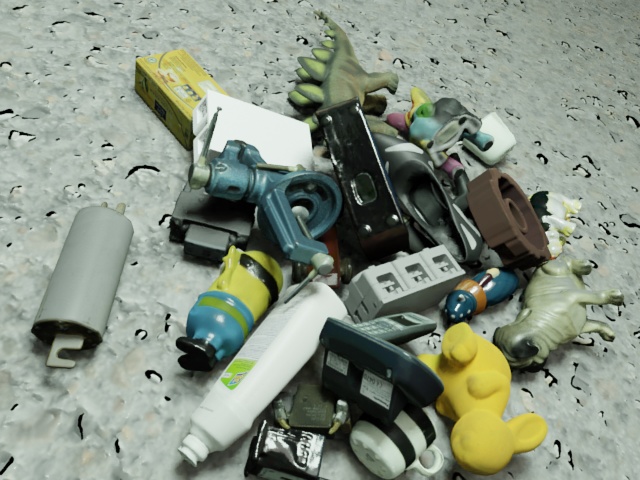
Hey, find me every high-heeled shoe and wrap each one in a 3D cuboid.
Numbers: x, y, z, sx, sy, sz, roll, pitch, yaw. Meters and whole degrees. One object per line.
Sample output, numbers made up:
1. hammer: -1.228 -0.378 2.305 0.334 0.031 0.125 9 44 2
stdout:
1. high-heeled shoe: 0.155 -0.064 0.835 0.249 0.086 0.145 43 28 -1

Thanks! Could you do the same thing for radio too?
1. radio: 0.064 -0.088 0.803 0.073 0.131 0.229 -21 80 6

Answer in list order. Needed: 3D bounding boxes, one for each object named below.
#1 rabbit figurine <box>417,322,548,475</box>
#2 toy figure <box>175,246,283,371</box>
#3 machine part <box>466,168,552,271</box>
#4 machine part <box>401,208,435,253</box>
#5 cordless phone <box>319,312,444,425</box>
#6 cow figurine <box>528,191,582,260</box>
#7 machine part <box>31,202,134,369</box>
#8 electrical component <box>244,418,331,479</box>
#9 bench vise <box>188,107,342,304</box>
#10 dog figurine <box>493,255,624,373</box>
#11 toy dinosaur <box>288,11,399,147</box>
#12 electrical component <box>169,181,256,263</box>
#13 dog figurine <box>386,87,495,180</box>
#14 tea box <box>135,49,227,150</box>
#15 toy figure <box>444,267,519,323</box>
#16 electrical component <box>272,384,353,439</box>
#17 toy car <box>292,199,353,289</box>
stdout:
1. rabbit figurine: 0.194 0.218 0.666 0.162 0.122 0.173 40 26 -15
2. toy figure: -0.112 0.087 0.687 0.089 0.082 0.180 33 44 -7
3. machine part: 0.303 -0.032 0.868 0.179 0.056 0.179 34 39 -32
4. machine part: 0.160 0.001 0.880 0.139 0.039 0.084 37 42 14
5. cordless phone: 0.104 0.133 0.647 0.184 0.088 0.147 -8 18 -42
6. cow figurine: 0.404 -0.028 0.967 0.098 0.068 0.167 30 45 12
7. machine part: -0.287 0.044 0.660 0.079 0.079 0.243 11 51 -11
8. electrical component: -0.020 0.246 0.595 0.119 0.074 0.048 15 51 -3
9. bench vise: -0.054 -0.043 0.701 0.223 0.129 0.241 20 28 -37
10. dog figurine: 0.330 0.107 0.825 0.191 0.121 0.172 -15 24 -9
11. toy dinosaur: 0.044 -0.286 1.021 0.198 0.105 0.471 10 51 -12
12. electrical component: -0.153 -0.031 0.781 0.115 0.058 0.134 12 50 -8
13. dog figurine: 0.194 -0.216 0.980 0.191 0.108 0.219 28 18 -45
14. tea box: -0.229 -0.242 0.913 0.098 0.068 0.170 -26 64 -35
15. toy figure: 0.242 0.085 0.824 0.154 0.058 0.064 -18 92 -32
16. electrical component: -0.005 0.202 0.634 0.102 0.045 0.078 1 39 18
17. toy car: -0.002 -0.002 0.813 0.089 0.053 0.202 3 48 -11
